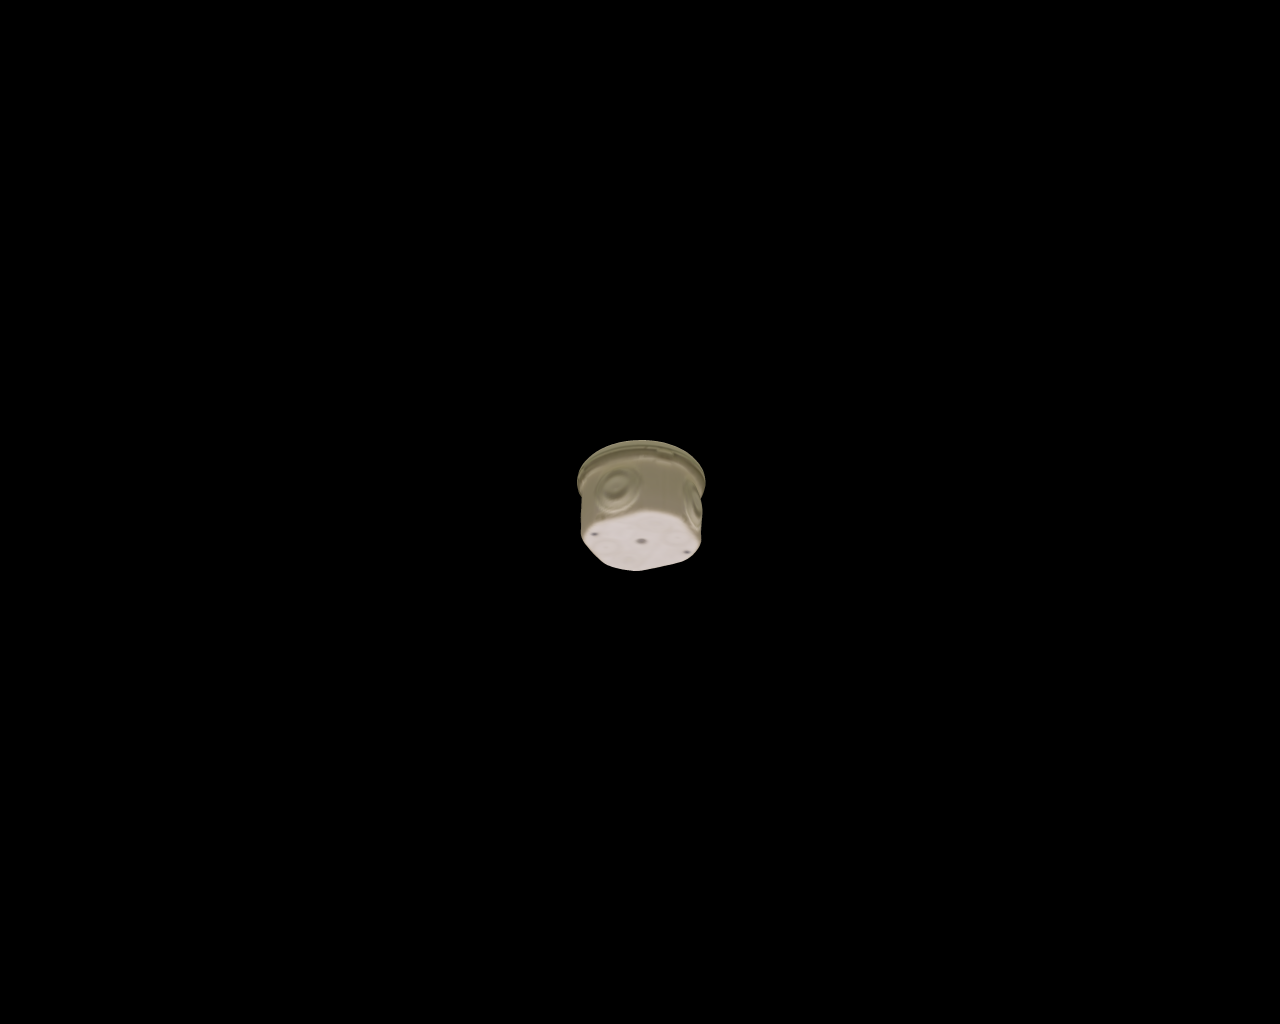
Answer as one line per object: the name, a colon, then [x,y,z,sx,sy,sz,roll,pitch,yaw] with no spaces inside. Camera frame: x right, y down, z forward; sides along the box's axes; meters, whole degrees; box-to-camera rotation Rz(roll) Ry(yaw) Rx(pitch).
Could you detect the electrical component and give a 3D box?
electrical component: [0.001,-0.003,0.650,0.080,0.051,0.080,0,-33,0]
